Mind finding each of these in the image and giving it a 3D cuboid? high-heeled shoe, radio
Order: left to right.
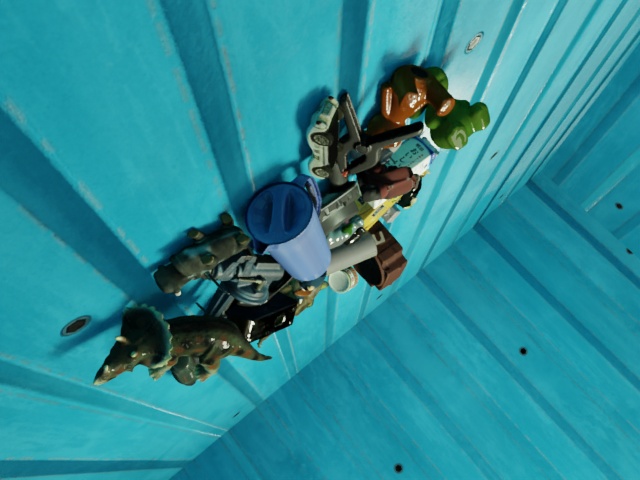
[{"bbox_3d":[-0.166,0.186,1.363,0.229,0.131,0.073,-15,122,-58],"label":"radio"},{"bbox_3d":[-0.101,0.084,1.322,0.145,0.086,0.249,-29,-171,28],"label":"high-heeled shoe"}]

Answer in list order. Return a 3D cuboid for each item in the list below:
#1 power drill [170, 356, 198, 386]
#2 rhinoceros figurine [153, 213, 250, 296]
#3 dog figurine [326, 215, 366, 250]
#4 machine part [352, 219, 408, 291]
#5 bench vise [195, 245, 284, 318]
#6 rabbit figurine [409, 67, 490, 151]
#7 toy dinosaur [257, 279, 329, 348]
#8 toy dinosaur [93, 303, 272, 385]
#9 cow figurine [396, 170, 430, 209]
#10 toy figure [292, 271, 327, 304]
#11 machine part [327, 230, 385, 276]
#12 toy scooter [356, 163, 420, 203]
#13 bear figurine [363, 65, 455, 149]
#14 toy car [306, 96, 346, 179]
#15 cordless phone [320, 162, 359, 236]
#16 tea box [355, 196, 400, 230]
[{"bbox_3d":[-0.318,0.320,1.493,0.207,0.086,0.231,-30,158,-9],"label":"power drill"},{"bbox_3d":[-0.220,0.028,0.998,0.190,0.073,0.112,-35,171,-26],"label":"rhinoceros figurine"},{"bbox_3d":[-0.003,-0.004,1.331,0.219,0.108,0.191,-37,166,-2],"label":"dog figurine"},{"bbox_3d":[0.157,0.040,1.611,0.087,0.201,0.201,-33,161,-19],"label":"machine part"},{"bbox_3d":[-0.193,0.104,1.157,0.223,0.129,0.240,-9,139,-56],"label":"bench vise"},{"bbox_3d":[0.260,-0.293,1.145,0.121,0.170,0.159,-37,-156,-9],"label":"rabbit figurine"},{"bbox_3d":[-0.066,0.163,1.593,0.471,0.105,0.198,-46,162,13],"label":"toy dinosaur"},{"bbox_3d":[-0.251,0.206,1.096,0.405,0.131,0.192,1,152,-31],"label":"toy dinosaur"},{"bbox_3d":[0.254,-0.165,1.500,0.068,0.098,0.167,-19,153,-38],"label":"cow figurine"},{"bbox_3d":[-0.034,0.110,1.393,0.064,0.058,0.154,-46,180,-42],"label":"toy figure"},{"bbox_3d":[0.064,0.038,1.449,0.243,0.079,0.079,-22,159,-12],"label":"machine part"},{"bbox_3d":[0.153,-0.138,1.226,0.135,0.075,0.184,-16,-159,4],"label":"toy scooter"},{"bbox_3d":[0.158,-0.241,1.067,0.120,0.132,0.195,4,136,-25],"label":"bear figurine"},{"bbox_3d":[0.008,-0.180,0.976,0.201,0.056,0.073,87,25,-68],"label":"toy car"},{"bbox_3d":[0.018,-0.110,1.187,0.146,0.089,0.184,-35,150,-17],"label":"cordless phone"},{"bbox_3d":[0.144,-0.100,1.469,0.169,0.068,0.098,-45,163,14],"label":"tea box"}]
